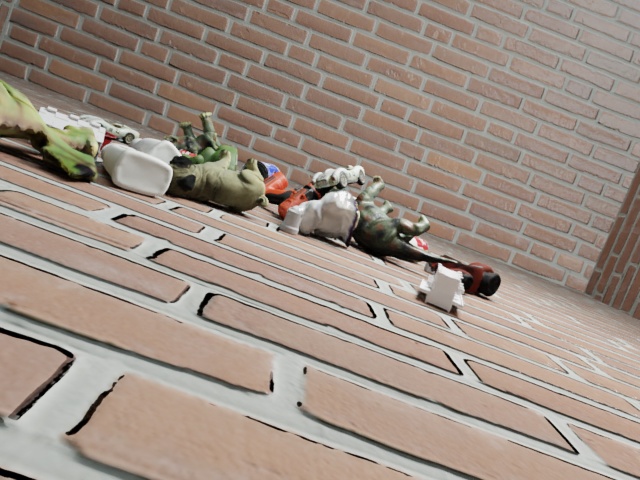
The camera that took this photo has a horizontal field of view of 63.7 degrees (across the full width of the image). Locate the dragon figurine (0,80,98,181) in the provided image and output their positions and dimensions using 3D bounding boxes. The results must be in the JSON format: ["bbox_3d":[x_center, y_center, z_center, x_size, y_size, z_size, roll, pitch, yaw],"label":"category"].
[{"bbox_3d":[-0.449,-0.166,0.780,0.242,0.121,0.414,28,9,-10],"label":"dragon figurine"}]

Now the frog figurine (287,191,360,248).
[{"bbox_3d":[0.004,-0.059,1.182,0.159,0.125,0.135,12,-25,-7],"label":"frog figurine"}]
